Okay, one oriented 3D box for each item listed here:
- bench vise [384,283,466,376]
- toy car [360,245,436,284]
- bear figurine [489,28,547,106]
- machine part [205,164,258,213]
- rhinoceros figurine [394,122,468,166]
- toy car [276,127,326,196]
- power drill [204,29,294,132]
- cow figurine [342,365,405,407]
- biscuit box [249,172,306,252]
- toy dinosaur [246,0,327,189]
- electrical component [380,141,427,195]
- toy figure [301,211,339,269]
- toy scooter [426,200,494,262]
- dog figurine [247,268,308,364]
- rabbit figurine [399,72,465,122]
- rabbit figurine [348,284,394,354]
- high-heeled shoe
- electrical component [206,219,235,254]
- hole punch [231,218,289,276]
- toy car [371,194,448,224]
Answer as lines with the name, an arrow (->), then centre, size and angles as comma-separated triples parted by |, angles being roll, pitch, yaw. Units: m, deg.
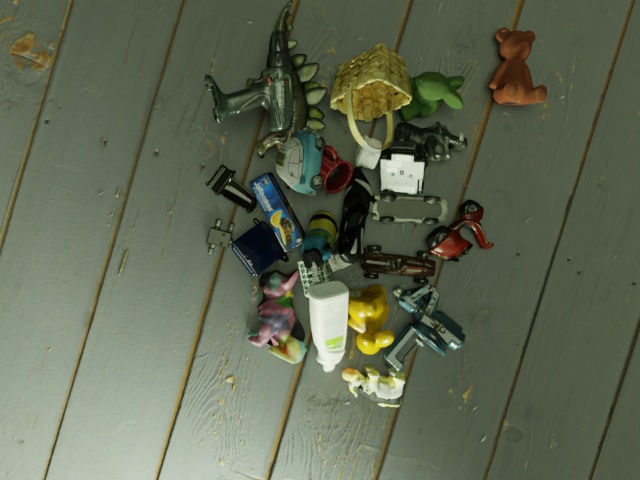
bench vise -> 0.242, 0.236, 1.379 | 0.223, 0.129, 0.240 | 41, 86, -1
toy car -> 0.206, 0.065, 1.399 | 0.202, 0.053, 0.089 | 7, 89, -5
bear figurine -> 0.507, -0.445, 1.364 | 0.120, 0.132, 0.195 | 7, 97, -10
machine part -> -0.220, -0.128, 1.383 | 0.139, 0.039, 0.084 | 40, 85, -2
rhinoceros figurine -> 0.284, -0.253, 1.390 | 0.190, 0.073, 0.112 | 12, 81, -1
toy car -> -0.052, -0.187, 1.291 | 0.103, 0.109, 0.161 | -7, 115, -32
power drill -> -0.160, -0.360, 1.248 | 0.207, 0.086, 0.231 | -14, 101, -20
cow figurine -> 0.135, 0.382, 1.404 | 0.167, 0.068, 0.098 | 8, 98, -2
biscuit box -> -0.106, -0.073, 1.370 | 0.059, 0.063, 0.202 | -29, 93, 12
toy dinosaur -> -0.086, -0.363, 1.352 | 0.199, 0.105, 0.470 | -9, 102, -10
electrical component -> 0.209, -0.183, 1.349 | 0.115, 0.058, 0.134 | 6, 133, 9
toy figure -> 0.001, -0.004, 1.330 | 0.082, 0.180, 0.089 | 10, 121, 10
toy scooter -> 0.375, -0.004, 1.398 | 0.184, 0.075, 0.135 | -41, 94, -6
dog figurine -> -0.087, 0.180, 1.367 | 0.191, 0.108, 0.219 | 27, 88, -3
rabbit figurine -> 0.277, -0.360, 1.331 | 0.159, 0.170, 0.121 | 3, 92, -2
rabbit figurine -> 0.131, 0.217, 1.368 | 0.122, 0.162, 0.173 | -7, 110, -14
high-heeled shoe -> 0.074, -0.064, 1.331 | 0.086, 0.145, 0.248 | -9, 84, 29
electrical component -> -0.258, -0.005, 1.392 | 0.063, 0.021, 0.094 | 17, 91, -4
hole punch -> -0.156, 0.022, 1.367 | 0.116, 0.092, 0.142 | -38, 90, -5
toy car -> 0.231, -0.081, 1.397 | 0.202, 0.056, 0.073 | 2, 98, -2
